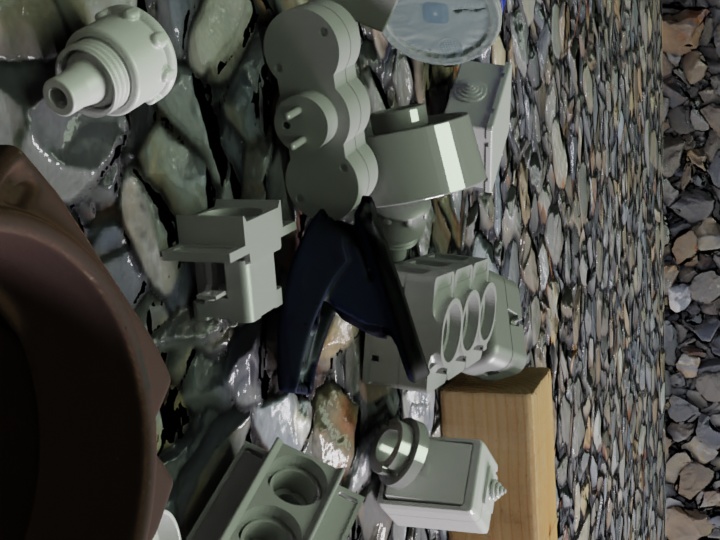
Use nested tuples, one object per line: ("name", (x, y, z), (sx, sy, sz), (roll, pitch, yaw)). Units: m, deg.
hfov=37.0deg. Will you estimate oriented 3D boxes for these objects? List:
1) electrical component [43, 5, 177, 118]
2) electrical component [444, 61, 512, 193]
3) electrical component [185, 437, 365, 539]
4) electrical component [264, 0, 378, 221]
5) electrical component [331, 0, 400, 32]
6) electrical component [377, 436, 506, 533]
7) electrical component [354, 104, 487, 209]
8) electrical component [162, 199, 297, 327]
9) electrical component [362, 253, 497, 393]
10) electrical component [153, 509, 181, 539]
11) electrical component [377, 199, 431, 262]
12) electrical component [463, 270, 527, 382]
("electrical component", (-0.117, -0.090, 0.488), (0.062, 0.048, 0.048), (-49, 134, -48))
("electrical component", (0.107, -0.134, 0.997), (0.099, 0.048, 0.099), (82, 22, -53))
("electrical component", (-0.056, 0.162, 0.599), (0.121, 0.079, 0.063), (-60, 172, -51))
("electrical component", (-0.030, -0.096, 0.683), (0.073, 0.052, 0.138), (-45, 131, -59))
("electrical component", (0.019, -0.240, 0.732), (0.108, 0.056, 0.108), (122, -13, -56))
("electrical component", (0.068, 0.170, 0.864), (0.061, 0.096, 0.061), (58, 39, -52))
("electrical component", (0.032, -0.086, 0.769), (0.108, 0.108, 0.060), (-35, 116, -63))
("electrical component", (-0.071, -0.005, 0.603), (0.081, 0.042, 0.063), (-34, 124, -62))
("electrical component", (0.061, 0.039, 0.878), (0.150, 0.062, 0.089), (-16, 111, -67))
("electrical component", (-0.120, 0.152, 0.488), (0.099, 0.064, 0.099), (3, 90, -81))
("electrical component", (0.030, -0.035, 0.843), (0.048, 0.048, 0.062), (-64, 163, -47))
("electrical component", (0.113, 0.049, 0.997), (0.059, 0.054, 0.095), (22, 55, -43))
